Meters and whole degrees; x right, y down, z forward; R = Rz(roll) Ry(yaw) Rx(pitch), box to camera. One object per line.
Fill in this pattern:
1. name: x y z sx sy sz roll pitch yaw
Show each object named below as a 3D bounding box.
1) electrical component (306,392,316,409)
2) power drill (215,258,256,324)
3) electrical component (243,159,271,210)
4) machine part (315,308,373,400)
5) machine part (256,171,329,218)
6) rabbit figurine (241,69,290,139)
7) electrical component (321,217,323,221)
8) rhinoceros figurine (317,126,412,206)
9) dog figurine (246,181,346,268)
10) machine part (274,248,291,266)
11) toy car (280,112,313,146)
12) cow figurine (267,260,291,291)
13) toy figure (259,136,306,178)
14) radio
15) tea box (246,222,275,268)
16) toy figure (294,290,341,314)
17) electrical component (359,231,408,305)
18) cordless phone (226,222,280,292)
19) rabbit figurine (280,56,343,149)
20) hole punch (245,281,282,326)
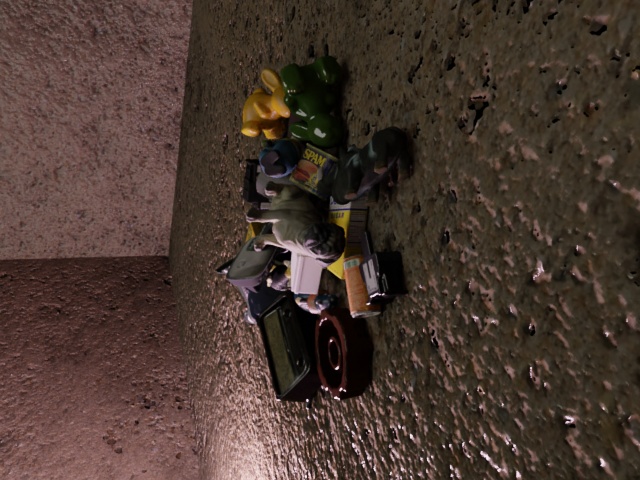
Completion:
1. electrical component: -0.042 0.334 1.262 0.078 0.045 0.102 -141 54 -64
2. power drill: -0.219 0.154 1.557 0.232 0.086 0.207 -16 102 62
3. electrical component: -0.139 -0.139 1.386 0.058 0.115 0.134 -137 51 -63
4. machine part: 0.042 0.216 1.041 0.179 0.056 0.179 178 90 -68
5. machine part: -0.064 -0.104 1.188 0.244 0.079 0.079 32 123 39
6. rabbit figurine: -0.104 -0.336 1.337 0.173 0.122 0.162 -2 80 54
7. electrical component: -0.002 -0.004 1.181 0.063 0.021 0.094 149 116 -65
8. rhinoceros figurine: 0.065 -0.117 0.893 0.190 0.073 0.112 -32 61 45
9. dog figurine: -0.019 -0.034 1.024 0.172 0.191 0.121 -62 -28 -31
10. machine part: -0.085 0.027 1.331 0.139 0.084 0.039 -49 22 47
11. toy car: -0.042 -0.287 1.226 0.089 0.053 0.202 28 120 42
12. cow figurine: -0.068 0.079 1.243 0.167 0.098 0.068 140 125 -68
13. toy figure: -0.084 -0.178 1.140 0.180 0.089 0.082 -55 -29 -66
14. radio: -0.058 0.233 1.211 0.131 0.073 0.230 -46 45 28
15. tea box: -0.154 0.034 1.492 0.170 0.068 0.098 -117 35 -45
16. toy figure: -0.005 0.129 1.143 0.057 0.064 0.155 54 162 -20
17. electrical component: 0.100 0.045 0.902 0.075 0.048 0.119 131 134 -58
18. cordless phone: -0.133 0.022 1.219 0.184 0.089 0.146 -54 7 49
19. rabbit figurine: -0.016 -0.257 1.091 0.170 0.121 0.159 70 158 7
20. hole punch: -0.120 0.140 1.365 0.092 0.116 0.142 -50 46 47
